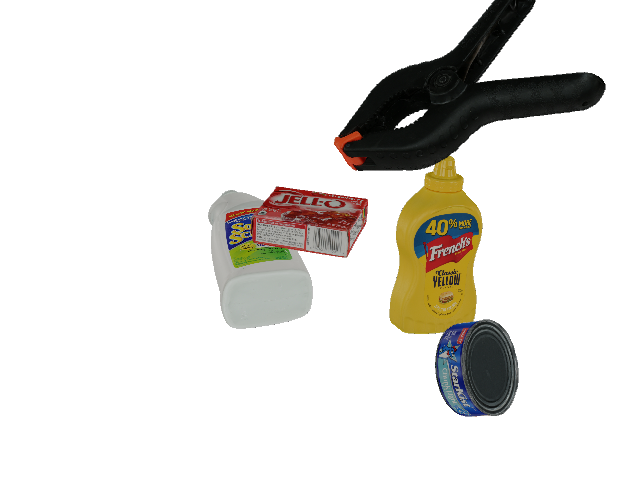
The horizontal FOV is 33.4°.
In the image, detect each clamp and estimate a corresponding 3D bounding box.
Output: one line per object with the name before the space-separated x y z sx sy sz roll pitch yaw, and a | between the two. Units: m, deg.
clamp | 0.093 -0.090 0.685 0.039 0.171 0.120 49 7 -41

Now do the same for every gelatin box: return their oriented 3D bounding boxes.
gelatin box | -0.009 -0.018 0.947 0.089 0.030 0.073 9 26 13

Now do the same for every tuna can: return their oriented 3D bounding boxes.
tuna can | 0.140 0.115 0.956 0.034 0.086 0.085 -12 -8 42

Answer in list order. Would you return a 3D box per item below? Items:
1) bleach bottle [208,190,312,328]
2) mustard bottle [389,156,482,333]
bleach bottle | -0.087 0.007 1.222 0.102 0.068 0.251 -7 28 -14
mustard bottle | 0.128 0.003 1.153 0.096 0.192 0.058 -5 19 -21
